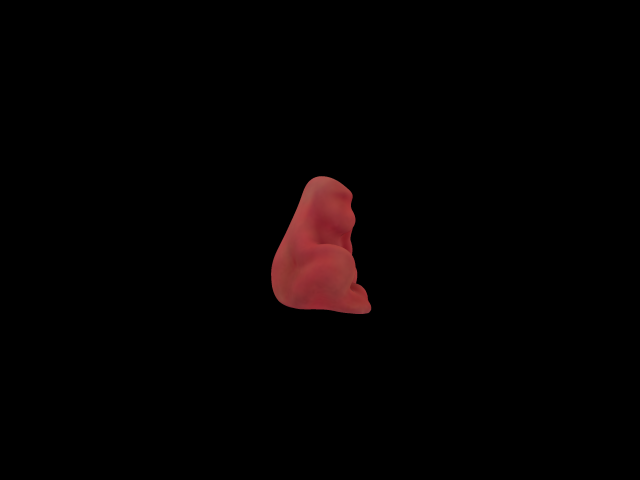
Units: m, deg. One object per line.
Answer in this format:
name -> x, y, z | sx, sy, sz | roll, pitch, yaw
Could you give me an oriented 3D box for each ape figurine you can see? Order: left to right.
ape figurine -> 0.004, 0.001, 0.400 | 0.076, 0.092, 0.078 | 1, 4, 24
